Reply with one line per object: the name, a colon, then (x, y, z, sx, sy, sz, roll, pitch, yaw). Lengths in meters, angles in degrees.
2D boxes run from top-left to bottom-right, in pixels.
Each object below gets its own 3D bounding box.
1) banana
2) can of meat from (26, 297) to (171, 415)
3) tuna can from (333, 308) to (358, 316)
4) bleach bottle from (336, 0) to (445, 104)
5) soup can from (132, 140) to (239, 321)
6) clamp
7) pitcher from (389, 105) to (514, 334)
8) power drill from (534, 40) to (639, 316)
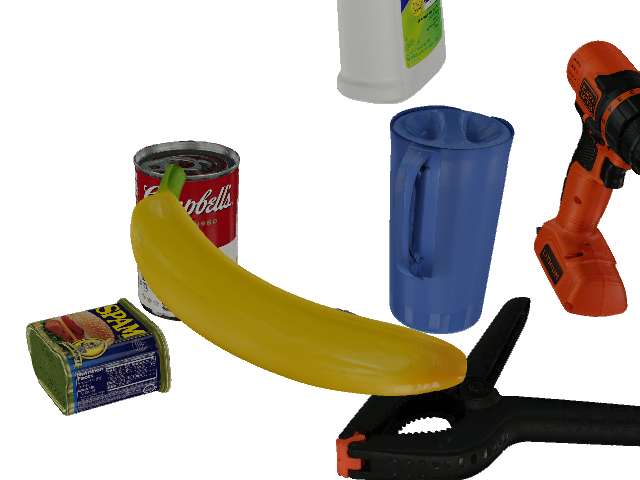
banana: (-0.027, 0.025, 0.502, 0.198, 0.069, 0.037, 34, -24, 25)
can of meat: (-0.179, 0.092, 0.852, 0.083, 0.057, 0.102, -13, 23, -29)
tuna can: (0.002, 0.098, 1.012, 0.086, 0.034, 0.086, -2, 24, 1)
bleach bottle: (0.046, -0.237, 0.801, 0.068, 0.251, 0.102, 13, 39, 29)
soup can: (-0.088, -0.007, 0.700, 0.068, 0.102, 0.068, 2, 24, -1)
clamp: (0.101, 0.104, 0.707, 0.209, 0.036, 0.165, -13, 32, -16)
pitcher: (0.131, -0.017, 1.188, 0.149, 0.243, 0.145, -5, 27, -13)
power drill: (0.221, -0.036, 0.813, 0.057, 0.188, 0.184, 2, 34, -7)
